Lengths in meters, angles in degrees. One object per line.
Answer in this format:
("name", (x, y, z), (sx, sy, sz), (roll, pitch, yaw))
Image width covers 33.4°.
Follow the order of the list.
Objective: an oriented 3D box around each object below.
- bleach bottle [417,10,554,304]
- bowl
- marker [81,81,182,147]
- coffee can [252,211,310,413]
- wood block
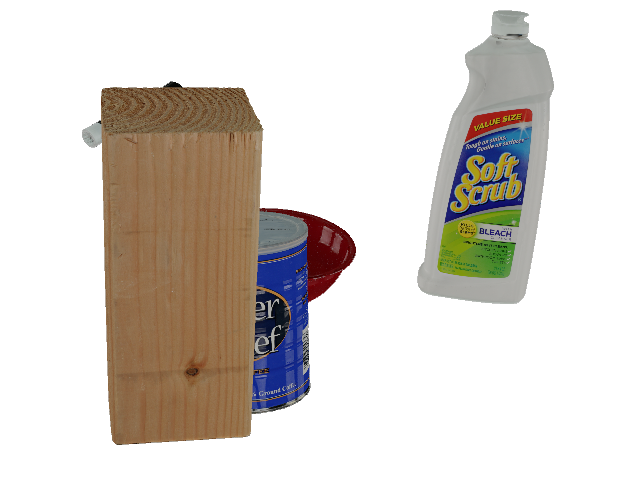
("bleach bottle", (0.145, -0.073, 0.931), (0.103, 0.251, 0.068), (7, 21, 12))
("bowl", (-0.046, 0.024, 1.100), (0.162, 0.055, 0.162), (5, 27, -3))
("marker", (-0.176, -0.122, 1.015), (0.020, 0.020, 0.120), (0, 29, 44))
("coffee can", (-0.060, 0.056, 0.875), (0.103, 0.140, 0.103), (-1, 17, 0))
("wood block", (-0.090, 0.015, 0.669), (0.090, 0.206, 0.090), (-1, 25, -12))
